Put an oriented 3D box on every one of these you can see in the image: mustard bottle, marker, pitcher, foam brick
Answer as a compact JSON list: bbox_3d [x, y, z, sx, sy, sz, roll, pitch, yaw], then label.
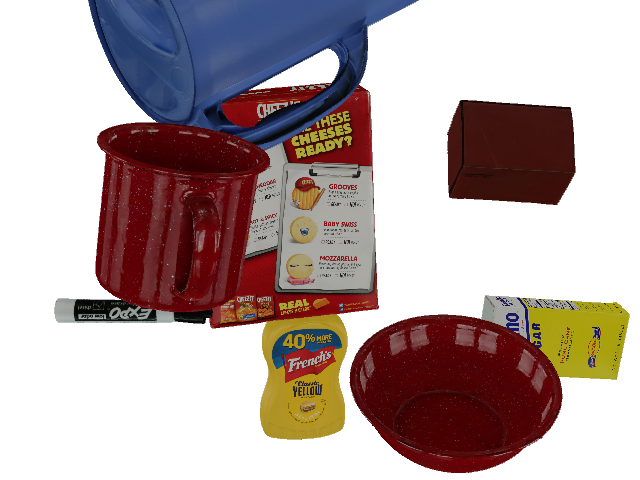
[{"bbox_3d":[-0.018,0.127,1.201,0.096,0.192,0.058,-2,19,-11],"label":"mustard bottle"},{"bbox_3d":[-0.144,0.055,0.825,0.121,0.020,0.020,0,0,3],"label":"marker"},{"bbox_3d":[-0.028,-0.175,0.762,0.242,0.149,0.145,-29,42,-28],"label":"pitcher"},{"bbox_3d":[0.129,-0.060,0.729,0.078,0.051,0.053,4,-23,-3],"label":"foam brick"}]

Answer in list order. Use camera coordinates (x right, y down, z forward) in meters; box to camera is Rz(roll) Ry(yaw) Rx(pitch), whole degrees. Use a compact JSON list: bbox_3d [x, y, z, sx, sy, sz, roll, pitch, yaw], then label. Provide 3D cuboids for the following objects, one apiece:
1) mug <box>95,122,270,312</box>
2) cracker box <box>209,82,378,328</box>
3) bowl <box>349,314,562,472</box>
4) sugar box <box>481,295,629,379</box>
[{"bbox_3d":[-0.075,-0.008,0.574,0.093,0.081,0.117,1,22,-24],"label":"mug"},{"bbox_3d":[-0.034,-0.034,1.002,0.164,0.214,0.072,-6,19,-8],"label":"cracker box"},{"bbox_3d":[0.102,0.127,0.828,0.162,0.055,0.162,1,35,-1],"label":"bowl"},{"bbox_3d":[0.288,0.122,1.330,0.176,0.093,0.048,2,17,-10],"label":"sugar box"}]
